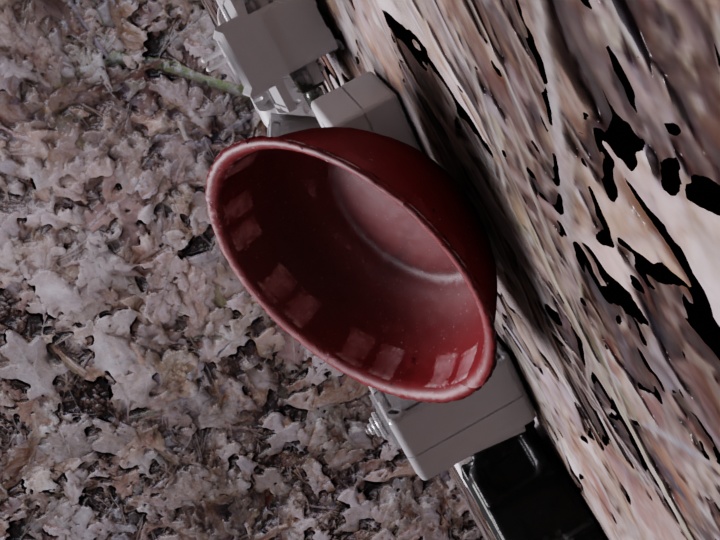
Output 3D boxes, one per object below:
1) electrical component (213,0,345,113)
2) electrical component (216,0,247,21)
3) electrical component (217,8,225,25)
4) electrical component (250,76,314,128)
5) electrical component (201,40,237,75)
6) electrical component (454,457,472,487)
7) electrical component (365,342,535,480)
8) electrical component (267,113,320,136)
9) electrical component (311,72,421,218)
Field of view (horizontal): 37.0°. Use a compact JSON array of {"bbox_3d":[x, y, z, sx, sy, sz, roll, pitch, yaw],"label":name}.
[{"bbox_3d":[-0.053,-0.142,0.672,0.078,0.063,0.121,62,177,-13],"label":"electrical component"},{"bbox_3d":[-0.072,-0.187,0.757,0.055,0.047,0.055,61,178,4],"label":"electrical component"},{"bbox_3d":[-0.116,-0.241,1.110,0.079,0.043,0.077,62,177,-9],"label":"electrical component"},{"bbox_3d":[-0.062,-0.140,0.970,0.078,0.058,0.057,59,173,49],"label":"electrical component"},{"bbox_3d":[-0.097,-0.189,0.901,0.047,0.077,0.065,64,177,-39],"label":"electrical component"},{"bbox_3d":[0.092,0.136,0.959,0.099,0.048,0.099,60,178,25],"label":"electrical component"},{"bbox_3d":[0.050,0.082,0.659,0.061,0.096,0.061,62,178,-29],"label":"electrical component"},{"bbox_3d":[-0.036,-0.062,0.693,0.080,0.051,0.080,-176,90,-82],"label":"electrical component"},{"bbox_3d":[-0.005,-0.048,0.574,0.083,0.076,0.047,63,177,-29],"label":"electrical component"}]
